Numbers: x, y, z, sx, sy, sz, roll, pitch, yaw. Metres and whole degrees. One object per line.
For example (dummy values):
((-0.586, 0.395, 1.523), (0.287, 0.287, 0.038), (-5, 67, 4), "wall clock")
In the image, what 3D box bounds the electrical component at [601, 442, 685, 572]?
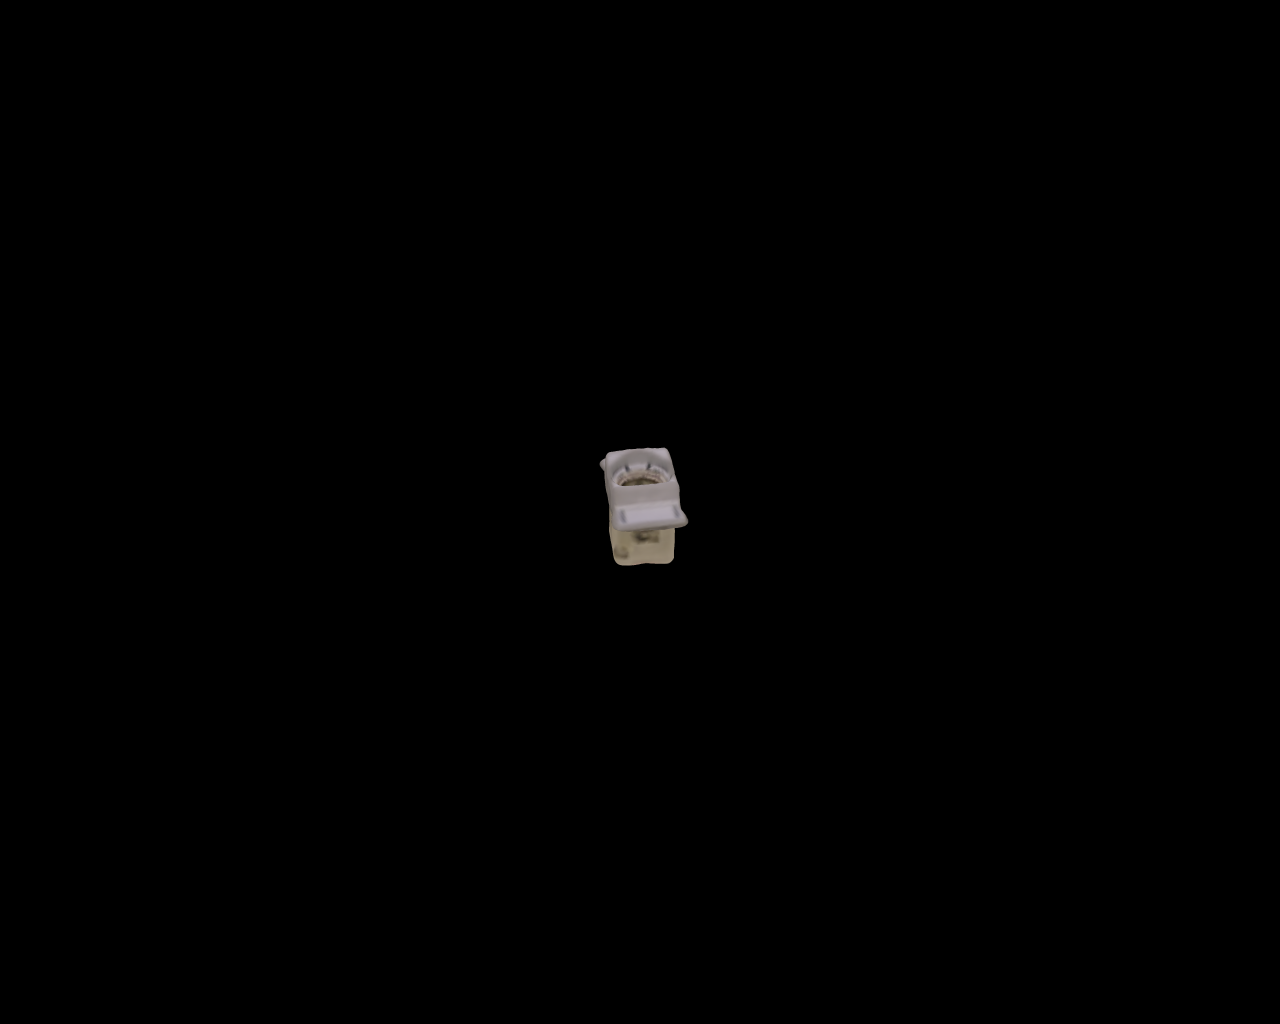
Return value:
((0.001, -0.003, 0.650), (0.042, 0.063, 0.081), (-3, 34, -5), "electrical component")
